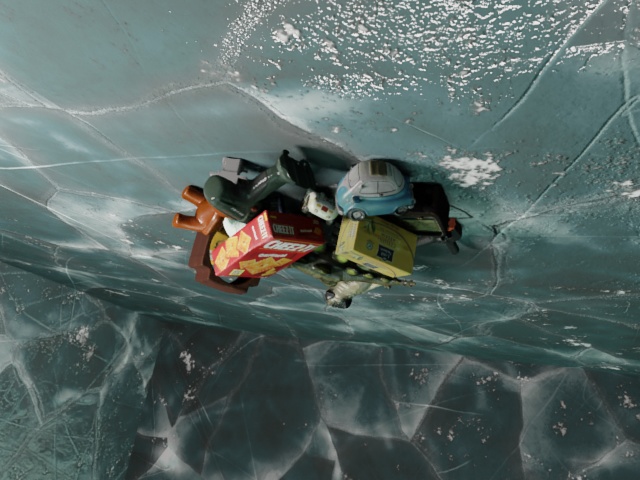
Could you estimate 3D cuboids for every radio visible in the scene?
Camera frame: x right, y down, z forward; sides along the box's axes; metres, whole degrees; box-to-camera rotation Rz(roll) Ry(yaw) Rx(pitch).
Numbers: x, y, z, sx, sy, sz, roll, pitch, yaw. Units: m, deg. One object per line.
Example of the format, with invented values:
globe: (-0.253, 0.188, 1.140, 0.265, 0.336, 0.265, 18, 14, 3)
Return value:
radio: (0.163, -0.067, 1.185, 0.230, 0.073, 0.131, 3, 160, 20)

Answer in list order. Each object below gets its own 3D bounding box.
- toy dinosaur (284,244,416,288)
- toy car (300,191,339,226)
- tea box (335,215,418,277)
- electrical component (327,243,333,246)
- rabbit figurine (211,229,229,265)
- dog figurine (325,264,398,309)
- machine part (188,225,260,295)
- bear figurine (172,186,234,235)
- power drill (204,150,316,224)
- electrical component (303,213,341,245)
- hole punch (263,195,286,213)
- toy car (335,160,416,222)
toy dinosaur: (0.014, 0.059, 1.373, 0.472, 0.105, 0.198, 12, 172, 13)
toy car: (0.000, -0.077, 1.183, 0.073, 0.056, 0.202, 27, -173, -8)
tea box: (0.125, 0.010, 1.170, 0.169, 0.098, 0.068, 21, 159, -30)
electrical component: (-0.005, -0.005, 1.496, 0.102, 0.045, 0.078, 7, 162, 9)
rabbit figurine: (-0.312, 0.016, 1.662, 0.162, 0.121, 0.173, 9, 178, -26)
dog figurine: (0.110, 0.108, 1.539, 0.191, 0.121, 0.172, -29, 179, 27)
machine part: (-0.258, 0.042, 1.520, 0.201, 0.201, 0.087, 26, 158, -39)
bear figurine: (-0.260, -0.084, 1.290, 0.132, 0.120, 0.196, 22, 157, -21)
power drill: (-0.114, -0.101, 1.128, 0.207, 0.086, 0.232, -19, 159, 27)
electrical component: (0.027, -0.029, 1.321, 0.134, 0.058, 0.115, 16, -167, -18)
hole punch: (-0.135, -0.047, 1.328, 0.092, 0.142, 0.116, -8, 171, -15)
toy car: (0.109, -0.106, 1.067, 0.162, 0.109, 0.102, -1, 141, 6)
